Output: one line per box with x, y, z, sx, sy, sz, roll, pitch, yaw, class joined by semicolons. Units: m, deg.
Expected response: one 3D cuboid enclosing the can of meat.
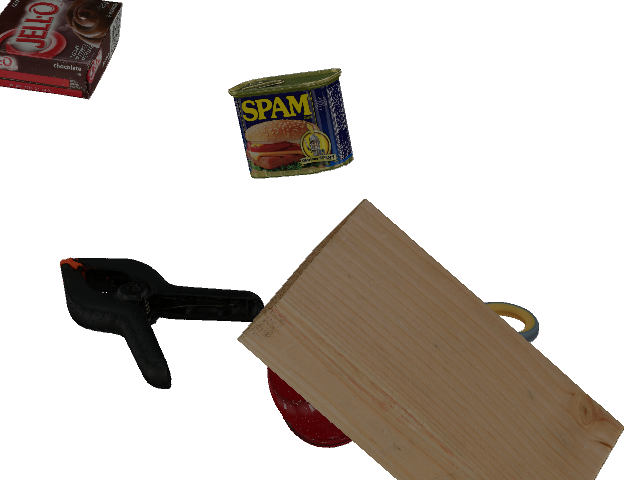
-0.025;-0.105;0.968;0.102;0.084;0.057;-3;19;26;can of meat

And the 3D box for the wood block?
0.064;0.086;0.645;0.206;0.090;0.090;41;-29;-2;wood block

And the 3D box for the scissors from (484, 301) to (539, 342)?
0.092;0.061;0.874;0.202;0.016;0.096;22;38;20;scissors

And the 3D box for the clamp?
-0.132;0.049;0.838;0.172;0.039;0.120;30;37;35;clamp

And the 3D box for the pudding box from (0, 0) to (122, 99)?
-0.217;-0.161;0.866;0.090;0.039;0.113;9;35;0;pudding box

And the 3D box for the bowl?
-0.001;0.124;1.074;0.162;0.162;0.055;0;-17;42;bowl
